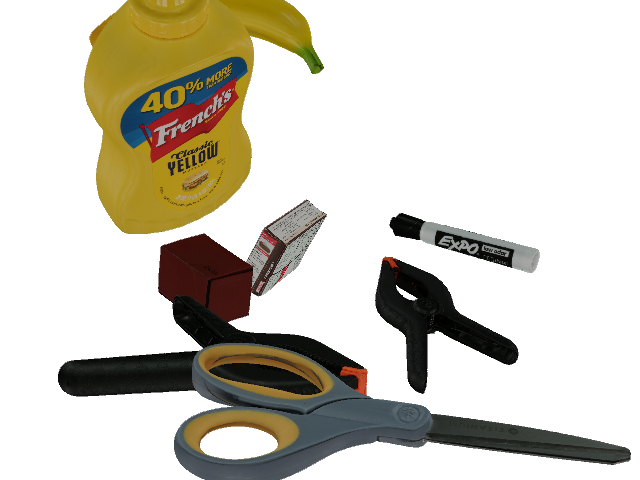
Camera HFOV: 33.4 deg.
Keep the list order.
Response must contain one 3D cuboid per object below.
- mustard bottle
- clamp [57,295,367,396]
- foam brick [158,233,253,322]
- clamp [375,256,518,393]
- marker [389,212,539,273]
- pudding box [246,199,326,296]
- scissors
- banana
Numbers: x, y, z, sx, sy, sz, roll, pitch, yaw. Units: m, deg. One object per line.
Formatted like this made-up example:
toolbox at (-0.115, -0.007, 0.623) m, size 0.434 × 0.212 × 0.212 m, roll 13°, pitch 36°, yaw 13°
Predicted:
mustard bottle at (-0.083, -0.084, 0.598) m, size 0.096 × 0.058 × 0.192 m, roll -25°, pitch -28°, yaw -20°
clamp at (-0.062, 0.086, 0.786) m, size 0.210 × 0.036 × 0.164 m, roll 6°, pitch 20°, yaw 16°
foam brick at (-0.107, 0.036, 0.983) m, size 0.052 × 0.051 × 0.078 m, roll -16°, pitch 34°, yaw -38°
clamp at (0.117, 0.078, 1.067) m, size 0.120 × 0.039 × 0.171 m, roll -3°, pitch 43°, yaw -23°
marker at (0.109, 0.000, 0.824) m, size 0.121 × 0.020 × 0.020 m, roll 16°, pitch 8°, yaw 27°
pudding box at (-0.047, 0.009, 1.303) m, size 0.039 × 0.090 × 0.113 m, roll 35°, pitch 32°, yaw 9°
scissors at (0.024, 0.089, 0.465) m, size 0.202 × 0.016 × 0.096 m, roll 15°, pitch 34°, yaw 22°
banana at (-0.093, -0.184, 0.903) m, size 0.198 × 0.069 × 0.037 m, roll 5°, pitch -33°, yaw 0°
